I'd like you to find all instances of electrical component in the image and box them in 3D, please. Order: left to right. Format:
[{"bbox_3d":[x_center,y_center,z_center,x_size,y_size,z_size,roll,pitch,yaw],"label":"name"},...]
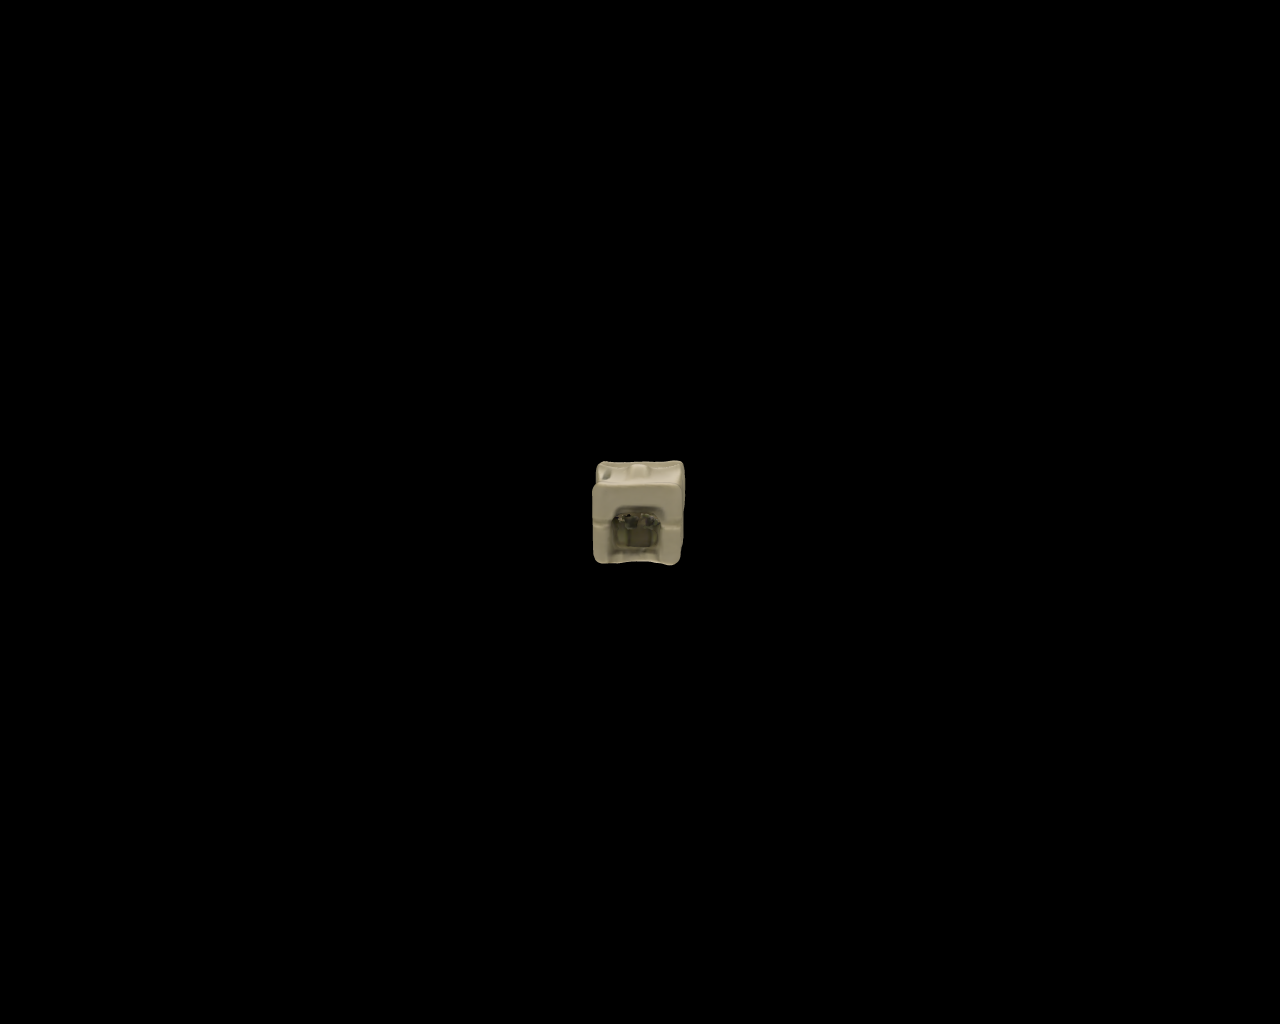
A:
[{"bbox_3d":[0.001,-0.003,0.650,0.050,0.055,0.089,0,7,4],"label":"electrical component"}]
